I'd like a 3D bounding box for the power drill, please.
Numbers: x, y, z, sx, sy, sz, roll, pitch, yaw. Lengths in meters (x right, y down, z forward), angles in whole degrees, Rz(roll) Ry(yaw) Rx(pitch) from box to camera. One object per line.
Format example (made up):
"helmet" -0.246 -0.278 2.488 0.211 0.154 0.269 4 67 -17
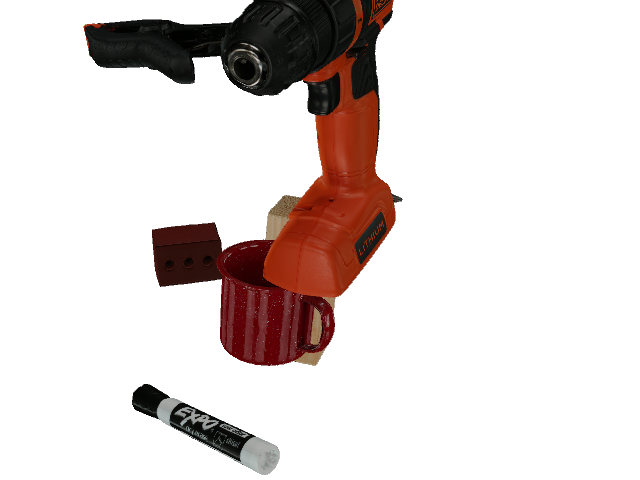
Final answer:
"power drill" 0.002 -0.065 0.586 0.057 0.188 0.184 15 36 20

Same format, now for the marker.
"marker" -0.075 0.115 0.661 0.121 0.020 0.020 17 11 39

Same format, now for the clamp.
"clamp" -0.117 -0.158 0.855 0.172 0.039 0.120 20 28 41

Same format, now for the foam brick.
"foam brick" -0.155 0.016 1.243 0.078 0.053 0.051 -7 27 -9

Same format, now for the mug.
"mug" -0.036 0.059 0.929 0.117 0.081 0.093 21 30 29

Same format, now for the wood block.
"wood block" -0.028 0.053 1.466 0.090 0.206 0.090 10 22 10
